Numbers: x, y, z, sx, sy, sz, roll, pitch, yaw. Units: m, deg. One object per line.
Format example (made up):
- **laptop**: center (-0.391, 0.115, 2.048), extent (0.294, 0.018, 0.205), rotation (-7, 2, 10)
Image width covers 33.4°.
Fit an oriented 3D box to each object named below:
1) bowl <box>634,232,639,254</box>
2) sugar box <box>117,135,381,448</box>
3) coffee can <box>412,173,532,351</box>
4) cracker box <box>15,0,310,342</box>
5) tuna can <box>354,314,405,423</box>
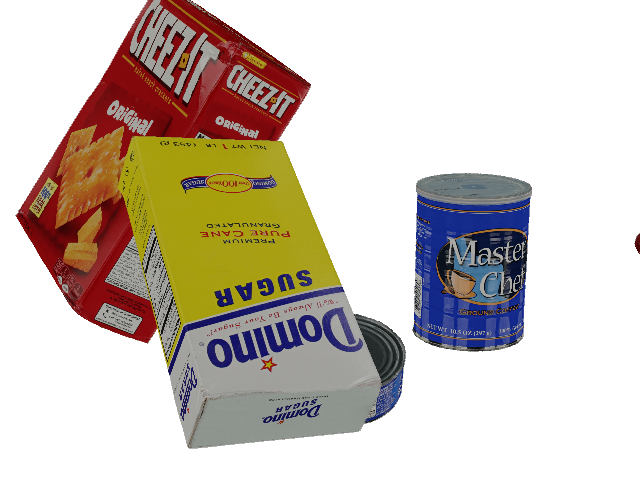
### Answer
- **bowl**: center (0.408, 0.029, 1.106), extent (0.162, 0.055, 0.162), rotation (-3, 22, 1)
- **sugar box**: center (-0.041, 0.019, 0.551), extent (0.093, 0.048, 0.176), rotation (-2, 45, -25)
- **coffee can**: center (0.136, 0.017, 0.970), extent (0.103, 0.140, 0.103), rotation (0, 15, 0)
- **cracker box**: center (-0.122, -0.061, 0.763), extent (0.072, 0.214, 0.164), rotation (26, 11, -38)
- **tuna can**: center (0.015, 0.089, 0.739), extent (0.086, 0.034, 0.086), rotation (1, 33, -1)
